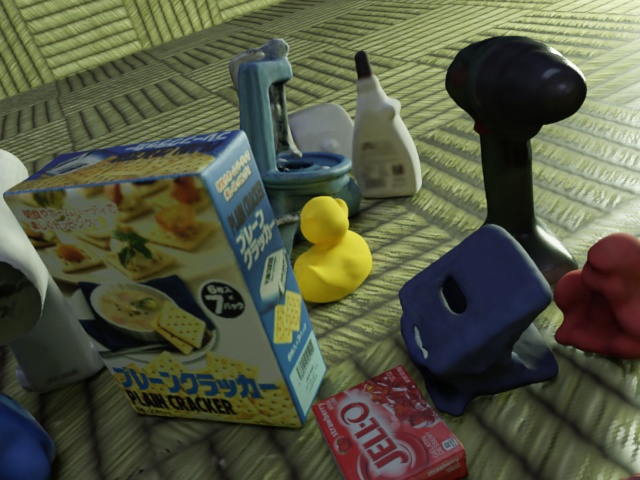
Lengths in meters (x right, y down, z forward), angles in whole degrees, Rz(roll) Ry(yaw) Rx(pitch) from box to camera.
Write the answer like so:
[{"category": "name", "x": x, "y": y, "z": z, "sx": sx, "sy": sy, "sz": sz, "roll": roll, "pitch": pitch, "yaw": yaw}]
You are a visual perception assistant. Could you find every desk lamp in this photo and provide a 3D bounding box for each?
[{"category": "desk lamp", "x": -0.271, "y": 0.036, "z": 0.508, "sx": 0.118, "sy": 0.214, "sz": 0.203, "roll": -17, "pitch": 30, "yaw": 0}]

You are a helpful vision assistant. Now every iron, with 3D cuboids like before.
[{"category": "iron", "x": -0.317, "y": 0.130, "z": 0.447, "sx": 0.257, "sy": 0.142, "sz": 0.119, "roll": 16, "pitch": 43, "yaw": 43}]

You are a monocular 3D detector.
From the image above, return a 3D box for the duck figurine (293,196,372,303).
[{"category": "duck figurine", "x": 0.005, "y": 0.002, "z": 0.555, "sx": 0.077, "sy": 0.086, "sz": 0.105, "roll": 0, "pitch": 34, "yaw": 27}]

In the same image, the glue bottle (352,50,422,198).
[{"category": "glue bottle", "x": 0.066, "y": -0.131, "z": 0.657, "sx": 0.078, "sy": 0.173, "sz": 0.037, "roll": -1, "pitch": 34, "yaw": 25}]

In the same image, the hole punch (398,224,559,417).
[{"category": "hole punch", "x": 0.108, "y": 0.053, "z": 0.414, "sx": 0.101, "sy": 0.091, "sz": 0.108, "roll": -16, "pitch": 30, "yaw": 1}]

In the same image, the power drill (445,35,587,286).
[{"category": "power drill", "x": 0.160, "y": -0.067, "z": 0.470, "sx": 0.075, "sy": 0.209, "sz": 0.229, "roll": -14, "pitch": 30, "yaw": 4}]

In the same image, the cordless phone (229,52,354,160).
[{"category": "cordless phone", "x": -0.033, "y": -0.164, "z": 0.750, "sx": 0.148, "sy": 0.185, "sz": 0.094, "roll": -24, "pitch": 31, "yaw": -12}]

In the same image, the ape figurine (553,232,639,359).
[{"category": "ape figurine", "x": 0.203, "y": 0.035, "z": 0.396, "sx": 0.076, "sy": 0.092, "sz": 0.077, "roll": -16, "pitch": 30, "yaw": 2}]

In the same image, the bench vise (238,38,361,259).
[{"category": "bench vise", "x": -0.048, "y": -0.071, "z": 0.569, "sx": 0.121, "sy": 0.220, "sz": 0.208, "roll": 3, "pitch": 36, "yaw": 30}]
